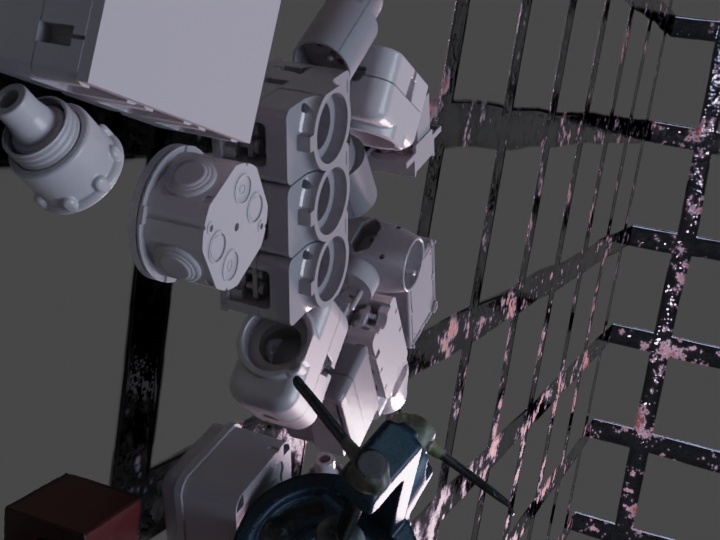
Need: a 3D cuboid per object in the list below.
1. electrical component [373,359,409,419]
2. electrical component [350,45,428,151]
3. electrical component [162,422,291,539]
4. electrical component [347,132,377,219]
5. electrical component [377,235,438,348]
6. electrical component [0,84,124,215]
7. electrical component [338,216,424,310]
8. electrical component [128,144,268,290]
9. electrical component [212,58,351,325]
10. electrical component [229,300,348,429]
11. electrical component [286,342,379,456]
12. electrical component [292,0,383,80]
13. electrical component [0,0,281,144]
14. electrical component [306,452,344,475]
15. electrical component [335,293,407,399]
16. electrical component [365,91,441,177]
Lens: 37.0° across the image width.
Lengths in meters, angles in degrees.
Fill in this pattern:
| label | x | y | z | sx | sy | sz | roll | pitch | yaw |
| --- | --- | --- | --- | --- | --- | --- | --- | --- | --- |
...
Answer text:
| label | x | y | z | sx | sy | sz | roll | pitch | yaw |
| --- | --- | --- | --- | --- | --- | --- | --- | --- | --- |
| electrical component | 0.009 | 0.108 | 0.972 | 0.079 | 0.043 | 0.077 | -61 | 155 | -29 |
| electrical component | 0.011 | -0.128 | 0.819 | 0.095 | 0.054 | 0.059 | 26 | 78 | -69 |
| electrical component | -0.089 | 0.170 | 0.734 | 0.078 | 0.057 | 0.113 | -46 | 143 | -53 |
| electrical component | -0.016 | -0.078 | 0.795 | 0.081 | 0.043 | 0.043 | 71 | 38 | -55 |
| electrical component | 0.028 | 0.010 | 0.937 | 0.061 | 0.061 | 0.096 | -56 | 151 | -44 |
| electrical component | -0.140 | -0.058 | 0.485 | 0.048 | 0.048 | 0.062 | -68 | 151 | -22 |
| electrical component | 0.000 | 0.000 | 0.835 | 0.043 | 0.077 | 0.079 | 80 | 31 | -46 |
| electrical component | -0.092 | -0.029 | 0.615 | 0.080 | 0.051 | 0.080 | 13 | 90 | -70 |
| electrical component | -0.046 | -0.051 | 0.707 | 0.089 | 0.062 | 0.150 | -47 | 144 | -54 |
| electrical component | -0.052 | 0.058 | 0.768 | 0.059 | 0.054 | 0.095 | 57 | 49 | -62 |
| electrical component | -0.027 | 0.103 | 0.848 | 0.096 | 0.062 | 0.061 | 78 | 32 | -48 |
| electrical component | -0.011 | -0.168 | 0.754 | 0.043 | 0.043 | 0.081 | 77 | 33 | -49 |
| electrical component | -0.103 | -0.121 | 0.515 | 0.150 | 0.062 | 0.089 | 9 | 93 | -69 |
| electrical component | -0.028 | 0.184 | 0.920 | 0.043 | 0.043 | 0.062 | -52 | 147 | -48 |
| electrical component | 0.000 | 0.060 | 0.902 | 0.089 | 0.056 | 0.050 | 76 | 34 | -51 |
| electrical component | 0.035 | -0.118 | 0.907 | 0.081 | 0.042 | 0.063 | -50 | 145 | -51 |
